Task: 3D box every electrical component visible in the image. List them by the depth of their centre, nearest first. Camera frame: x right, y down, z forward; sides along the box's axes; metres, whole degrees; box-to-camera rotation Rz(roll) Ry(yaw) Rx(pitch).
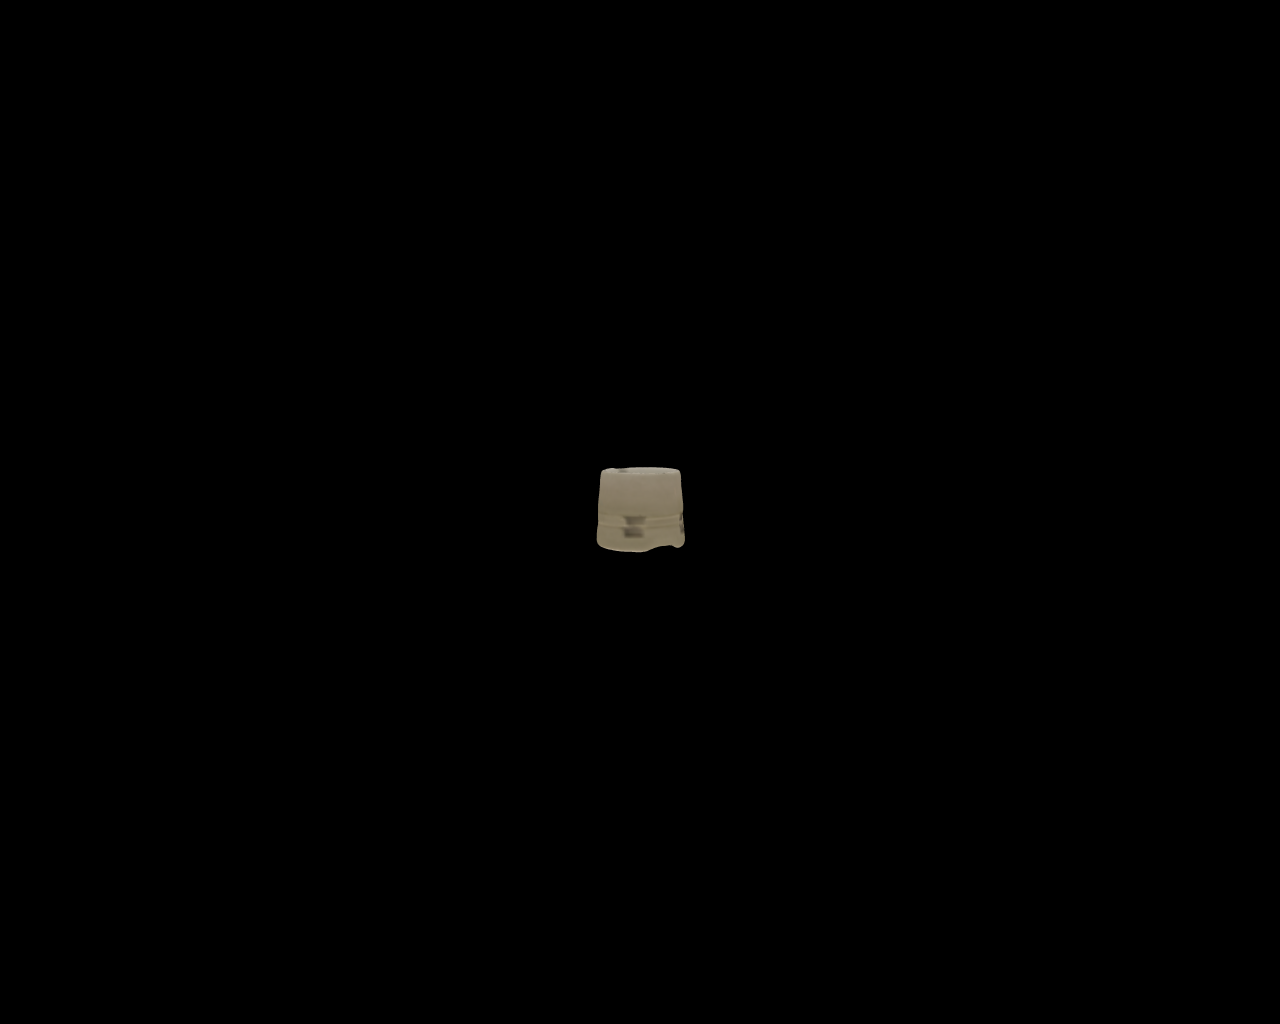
[{"bbox_3d":[0.001,-0.003,0.650,0.055,0.047,0.055,0,7,0],"label":"electrical component"}]
